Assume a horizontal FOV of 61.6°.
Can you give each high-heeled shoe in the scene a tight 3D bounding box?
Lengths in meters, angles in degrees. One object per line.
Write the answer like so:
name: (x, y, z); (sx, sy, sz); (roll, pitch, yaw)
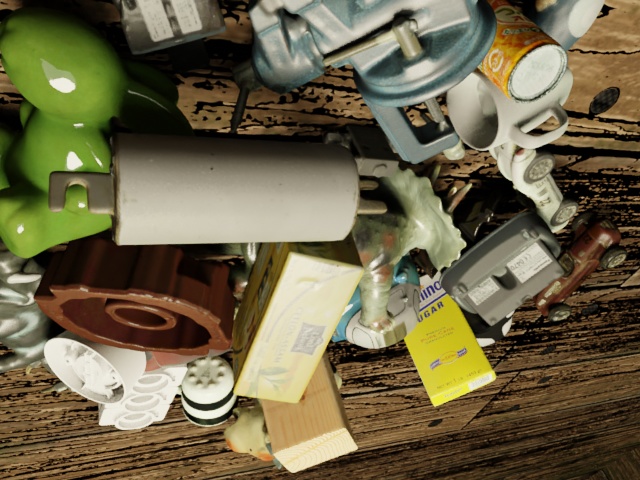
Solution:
high-heeled shoe: (0.245, 0.091, 0.835); (0.248, 0.086, 0.145); (-44, 133, 20)

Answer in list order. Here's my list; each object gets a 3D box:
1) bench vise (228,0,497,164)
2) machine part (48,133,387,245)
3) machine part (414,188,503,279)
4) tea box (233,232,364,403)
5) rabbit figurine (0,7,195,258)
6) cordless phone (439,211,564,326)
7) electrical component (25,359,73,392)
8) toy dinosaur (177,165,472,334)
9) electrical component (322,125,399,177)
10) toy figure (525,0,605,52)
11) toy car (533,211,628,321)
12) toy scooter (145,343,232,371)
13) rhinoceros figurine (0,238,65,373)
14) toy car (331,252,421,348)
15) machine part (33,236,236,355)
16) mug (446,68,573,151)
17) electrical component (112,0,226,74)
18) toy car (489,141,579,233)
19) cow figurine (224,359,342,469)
bench vise: (0.053, -0.136, 0.449); (0.224, 0.129, 0.240); (-28, 137, 16)
machine part: (-0.061, -0.036, 0.391); (0.243, 0.079, 0.079); (-1, 137, -22)
machine part: (0.179, -0.008, 0.691); (0.039, 0.084, 0.139); (38, 128, -3)
tea box: (-0.028, 0.057, 0.498); (0.068, 0.098, 0.169); (12, 123, -17)
rabbit figurine: (-0.177, -0.084, 0.401); (0.159, 0.121, 0.170); (-7, 143, -26)
cordless phone: (0.236, 0.024, 0.708); (0.146, 0.089, 0.184); (-42, 177, 17)
electrical component: (-0.320, 0.152, 0.675); (0.078, 0.045, 0.102); (-9, 140, -11)
toy dinosaur: (-0.008, -0.005, 0.584); (0.405, 0.131, 0.192); (3, 124, -20)
electrical component: (0.051, -0.089, 0.543); (0.094, 0.063, 0.021); (0, 137, -26)
toy figure: (0.232, -0.234, 0.465); (0.064, 0.058, 0.154); (-39, 160, -48)
toy car: (0.387, 0.046, 0.835); (0.053, 0.089, 0.202); (-2, 139, -24)
toy scooter: (-0.165, 0.114, 0.666); (0.184, 0.075, 0.135); (-13, 175, 25)
rhinoceros figurine: (-0.313, 0.066, 0.555); (0.112, 0.073, 0.190); (-5, 139, -17)
toy car: (0.077, 0.088, 0.716); (0.162, 0.103, 0.109); (-32, 141, -13)
machine part: (-0.163, 0.056, 0.497); (0.179, 0.056, 0.179); (4, 150, 2)
mug: (0.199, -0.138, 0.526); (0.107, 0.110, 0.080); (-25, 139, -15)
electrical component: (-0.111, -0.168, 0.393); (0.075, 0.048, 0.119); (-14, 140, -8)
toy car: (0.254, -0.074, 0.644); (0.056, 0.074, 0.201); (-36, 139, 18)
cow figurine: (-0.054, 0.245, 0.799); (0.195, 0.127, 0.085); (-31, 141, -22)
